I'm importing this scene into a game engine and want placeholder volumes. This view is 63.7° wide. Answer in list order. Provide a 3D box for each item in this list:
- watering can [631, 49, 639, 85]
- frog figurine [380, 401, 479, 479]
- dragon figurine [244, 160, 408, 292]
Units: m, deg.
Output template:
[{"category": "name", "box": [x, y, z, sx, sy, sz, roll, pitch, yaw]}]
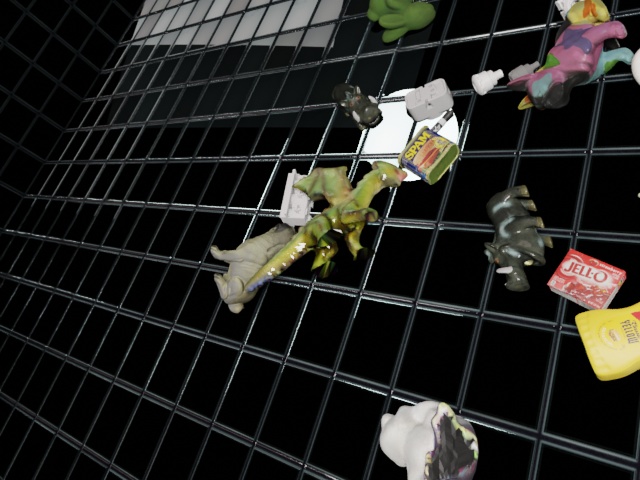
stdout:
[{"category": "watering can", "box": [0.687, -0.286, 0.799, 0.352, 0.102, 0.225, 32, 83, 44]}, {"category": "frog figurine", "box": [0.162, 0.322, 0.796, 0.157, 0.122, 0.140, 138, 138, -59]}, {"category": "dragon figurine", "box": [0.003, -0.056, 1.117, 0.409, 0.119, 0.248, -22, 46, 7]}]
